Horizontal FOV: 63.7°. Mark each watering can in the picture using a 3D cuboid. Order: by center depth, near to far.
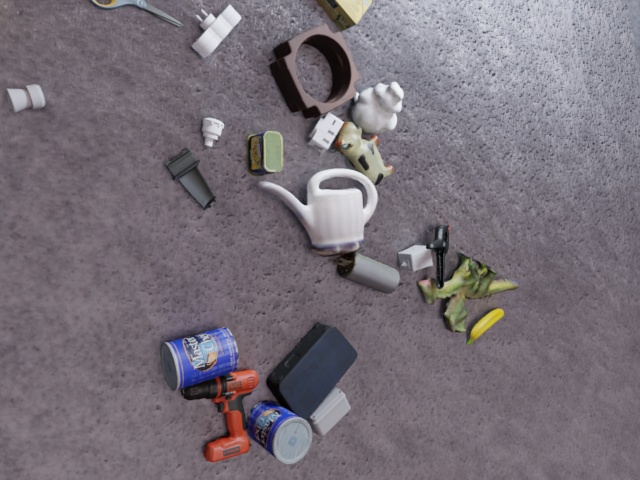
[{"bbox_3d":[0.004,-0.066,1.310,0.349,0.104,0.223,-7,95,-30],"label":"watering can"}]

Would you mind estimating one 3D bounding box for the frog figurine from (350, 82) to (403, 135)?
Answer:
[{"bbox_3d":[0.162,-0.351,1.381,0.124,0.159,0.135,-48,116,-22],"label":"frog figurine"}]

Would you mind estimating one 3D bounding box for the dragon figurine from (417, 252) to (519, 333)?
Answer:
[{"bbox_3d":[0.475,0.184,1.648,0.407,0.123,0.242,25,94,-30],"label":"dragon figurine"}]
